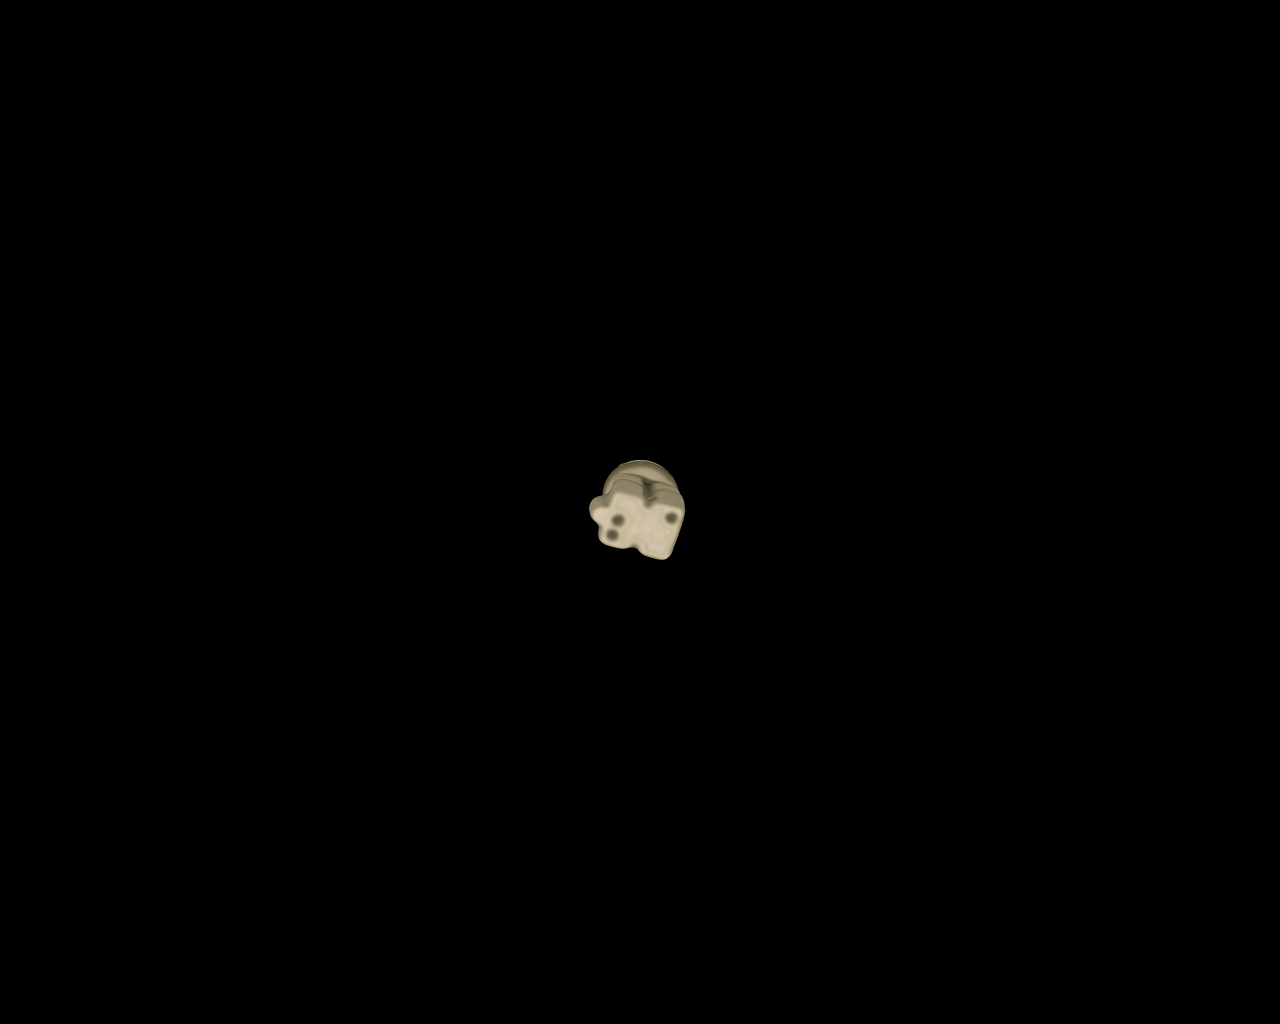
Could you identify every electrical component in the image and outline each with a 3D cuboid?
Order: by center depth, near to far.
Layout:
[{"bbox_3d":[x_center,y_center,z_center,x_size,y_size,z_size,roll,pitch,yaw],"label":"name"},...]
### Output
[{"bbox_3d":[0.001,-0.003,0.650,0.066,0.048,0.055,17,22,-7],"label":"electrical component"}]
